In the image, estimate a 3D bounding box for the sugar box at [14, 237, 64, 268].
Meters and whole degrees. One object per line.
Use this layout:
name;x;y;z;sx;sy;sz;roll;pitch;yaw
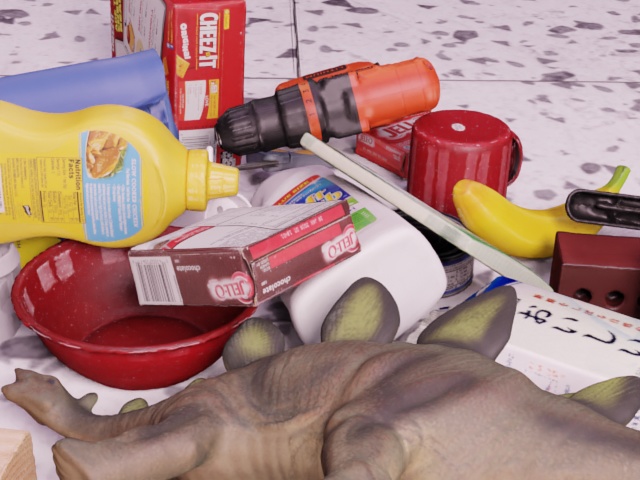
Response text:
sugar box;-0.212;-0.016;0.771;0.176;0.093;0.048;-4;29;-9

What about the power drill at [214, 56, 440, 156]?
power drill;0.001;-0.114;0.920;0.184;0.057;0.187;-13;11;-2

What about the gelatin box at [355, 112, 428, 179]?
gelatin box;0.089;-0.091;0.992;0.089;0.030;0.073;-17;33;-31

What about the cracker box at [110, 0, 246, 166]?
cracker box;-0.135;-0.169;0.986;0.072;0.164;0.214;-8;30;-23

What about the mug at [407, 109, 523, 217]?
mug;0.123;-0.059;0.878;0.117;0.081;0.093;-16;33;-29

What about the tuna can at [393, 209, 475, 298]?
tuna can;0.074;0.009;0.799;0.086;0.034;0.086;1;28;-1

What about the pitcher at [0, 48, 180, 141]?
pitcher;-0.236;-0.068;0.850;0.242;0.149;0.145;-10;45;-14

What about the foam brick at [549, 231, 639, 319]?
foam brick;0.203;0.030;0.747;0.078;0.053;0.051;3;27;5

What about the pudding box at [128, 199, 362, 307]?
pudding box;-0.046;0.008;0.634;0.114;0.039;0.089;0;18;45

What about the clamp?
clamp;0.305;-0.010;0.770;0.209;0.036;0.165;6;3;-36

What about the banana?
banana;0.164;-0.019;0.808;0.197;0.069;0.037;-8;15;-41

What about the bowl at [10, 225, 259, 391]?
bowl;-0.115;0.049;0.692;0.162;0.055;0.162;1;28;-1

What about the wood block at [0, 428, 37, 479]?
wood block;-0.241;0.137;0.484;0.206;0.091;0.090;4;28;6

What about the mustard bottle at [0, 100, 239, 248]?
mustard bottle;-0.149;-0.042;0.696;0.191;0.096;0.058;2;28;-3

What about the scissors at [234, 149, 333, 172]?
scissors;-0.051;-0.067;0.898;0.096;0.016;0.201;7;9;31

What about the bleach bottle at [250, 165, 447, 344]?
bleach bottle;-0.005;0.001;0.760;0.102;0.068;0.251;-36;24;-6
